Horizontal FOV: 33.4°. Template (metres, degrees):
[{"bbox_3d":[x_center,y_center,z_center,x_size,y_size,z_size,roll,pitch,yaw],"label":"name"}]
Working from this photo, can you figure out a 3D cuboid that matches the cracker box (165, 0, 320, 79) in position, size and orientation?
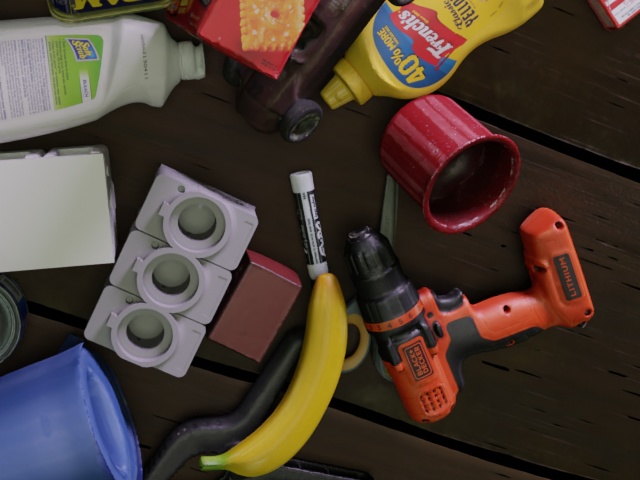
[{"bbox_3d":[-0.022,-0.228,0.752,0.072,0.164,0.214,28,96,-21],"label":"cracker box"}]

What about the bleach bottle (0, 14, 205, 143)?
[{"bbox_3d":[-0.216,-0.123,0.841,0.250,0.068,0.102,-6,104,-8],"label":"bleach bottle"}]

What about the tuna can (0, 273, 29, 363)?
[{"bbox_3d":[-0.288,0.065,0.887,0.086,0.034,0.086,-1,102,-6],"label":"tuna can"}]

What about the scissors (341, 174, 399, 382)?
[{"bbox_3d":[0.038,0.032,0.925,0.096,0.016,0.202,-13,104,-10],"label":"scissors"}]

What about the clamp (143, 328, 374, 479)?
[{"bbox_3d":[-0.070,0.177,0.935,0.210,0.036,0.164,-17,102,-7],"label":"clamp"}]

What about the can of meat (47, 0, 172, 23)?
[{"bbox_3d":[-0.160,-0.219,0.803,0.102,0.057,0.084,-12,146,-13],"label":"can of meat"}]

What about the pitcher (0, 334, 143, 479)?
[{"bbox_3d":[-0.273,0.191,0.863,0.243,0.149,0.145,-20,109,1],"label":"pitcher"}]

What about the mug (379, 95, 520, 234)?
[{"bbox_3d":[0.111,-0.066,0.873,0.117,0.082,0.093,-5,128,-33],"label":"mug"}]

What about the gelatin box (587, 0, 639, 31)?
[{"bbox_3d":[0.248,-0.231,0.889,0.073,0.030,0.089,-39,103,1],"label":"gelatin box"}]

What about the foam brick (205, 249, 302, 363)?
[{"bbox_3d":[-0.057,0.054,0.902,0.051,0.053,0.078,28,96,-12],"label":"foam brick"}]

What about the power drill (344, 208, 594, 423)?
[{"bbox_3d":[0.126,0.044,0.910,0.187,0.057,0.184,-24,110,-4],"label":"power drill"}]

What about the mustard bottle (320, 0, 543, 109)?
[{"bbox_3d":[0.080,-0.172,0.867,0.191,0.058,0.096,-38,113,3],"label":"mustard bottle"}]

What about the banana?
[{"bbox_3d":[-0.021,0.125,0.896,0.069,0.037,0.198,33,88,-28],"label":"banana"}]

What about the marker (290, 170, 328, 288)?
[{"bbox_3d":[-0.006,0.001,0.914,0.020,0.020,0.121,-11,103,-4],"label":"marker"}]
